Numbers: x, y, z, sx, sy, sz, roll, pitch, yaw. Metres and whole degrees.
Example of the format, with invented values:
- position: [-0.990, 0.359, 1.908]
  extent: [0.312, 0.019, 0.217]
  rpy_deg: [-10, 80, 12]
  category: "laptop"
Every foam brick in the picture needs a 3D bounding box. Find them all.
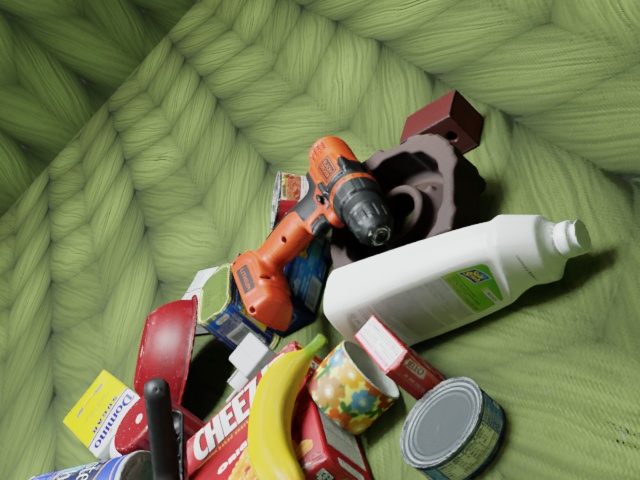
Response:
- position: [0.138, -0.124, 1.216]
  extent: [0.078, 0.053, 0.051]
  rpy_deg: [-29, 30, 40]
  category: "foam brick"

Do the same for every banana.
- position: [-0.034, 0.157, 0.920]
  extent: [0.070, 0.037, 0.197]
  rpy_deg: [-41, 23, 29]
  category: "banana"

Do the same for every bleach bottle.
- position: [0.127, 0.037, 0.957]
  extent: [0.251, 0.102, 0.068]
  rpy_deg: [-21, 43, 36]
  category: "bleach bottle"

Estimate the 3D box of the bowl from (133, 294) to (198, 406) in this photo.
- position: [-0.190, 0.140, 1.290]
  extent: [0.162, 0.055, 0.162]
  rpy_deg: [-169, 90, -79]
  category: "bowl"

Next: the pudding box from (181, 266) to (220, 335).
- position: [-0.145, 0.080, 1.418]
  extent: [0.114, 0.039, 0.090]
  rpy_deg: [-15, 41, 56]
  category: "pudding box"

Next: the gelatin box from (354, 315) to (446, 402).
- position: [0.076, 0.111, 0.938]
  extent: [0.030, 0.073, 0.089]
  rpy_deg: [-48, 23, 1]
  category: "gelatin box"

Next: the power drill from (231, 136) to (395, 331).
- position: [-0.007, 0.001, 1.096]
  extent: [0.188, 0.057, 0.184]
  rpy_deg: [-50, 31, 16]
  category: "power drill"

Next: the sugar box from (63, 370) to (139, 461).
- position: [-0.274, 0.234, 1.397]
  extent: [0.093, 0.048, 0.176]
  rpy_deg: [-54, 23, -13]
  category: "sugar box"

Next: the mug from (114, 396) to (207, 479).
- position: [-0.182, 0.232, 1.193]
  extent: [0.117, 0.081, 0.093]
  rpy_deg: [-57, 24, -18]
  category: "mug"

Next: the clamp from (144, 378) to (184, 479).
- position: [-0.148, 0.243, 1.042]
  extent: [0.164, 0.036, 0.210]
  rpy_deg: [89, 175, -63]
  category: "clamp"

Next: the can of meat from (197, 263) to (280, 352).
- position: [-0.096, 0.087, 1.262]
  extent: [0.057, 0.084, 0.102]
  rpy_deg: [-39, 26, 19]
  category: "can of meat"

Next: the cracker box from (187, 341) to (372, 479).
- position: [-0.046, 0.212, 0.999]
  extent: [0.164, 0.072, 0.214]
  rpy_deg: [-44, 23, 10]
  category: "cracker box"

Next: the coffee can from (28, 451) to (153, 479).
- position: [-0.235, 0.285, 1.119]
  extent: [0.140, 0.102, 0.102]
  rpy_deg: [-17, 35, 24]
  category: "coffee can"

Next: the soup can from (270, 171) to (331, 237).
- position: [-0.003, -0.039, 1.231]
  extent: [0.068, 0.102, 0.068]
  rpy_deg: [-173, 90, -83]
  category: "soup can"

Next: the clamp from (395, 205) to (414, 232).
- position: [0.083, -0.037, 1.201]
  extent: [0.120, 0.039, 0.171]
  rpy_deg: [-43, 25, 4]
  category: "clamp"

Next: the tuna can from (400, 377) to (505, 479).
- position: [0.107, 0.156, 0.864]
  extent: [0.086, 0.033, 0.086]
  rpy_deg: [-39, 25, 22]
  category: "tuna can"
